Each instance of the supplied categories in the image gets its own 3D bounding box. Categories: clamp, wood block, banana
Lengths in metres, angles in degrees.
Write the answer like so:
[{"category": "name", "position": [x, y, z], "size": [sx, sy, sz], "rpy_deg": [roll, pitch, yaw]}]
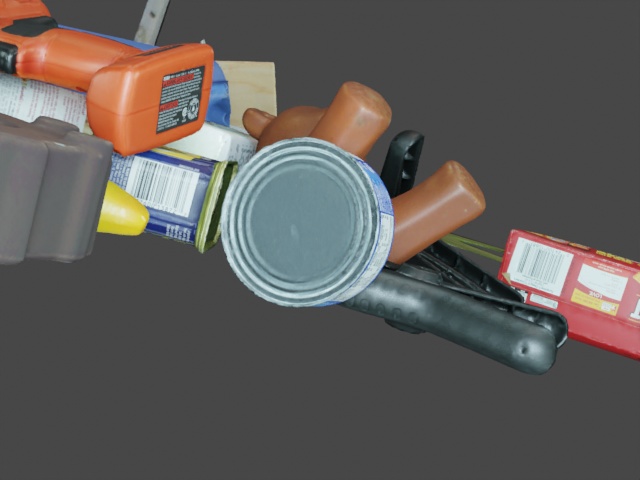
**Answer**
[{"category": "clamp", "position": [0.056, 0.034, 0.580], "size": [0.171, 0.039, 0.120], "rpy_deg": [14, -1, 7]}, {"category": "wood block", "position": [-0.160, -0.149, 1.179], "size": [0.205, 0.090, 0.091], "rpy_deg": [-3, 0, -29]}, {"category": "clamp", "position": [0.056, -0.020, 0.837], "size": [0.210, 0.036, 0.164], "rpy_deg": [14, -41, 57]}, {"category": "banana", "position": [-0.185, -0.045, 0.599], "size": [0.198, 0.037, 0.069], "rpy_deg": [21, 8, 30]}]

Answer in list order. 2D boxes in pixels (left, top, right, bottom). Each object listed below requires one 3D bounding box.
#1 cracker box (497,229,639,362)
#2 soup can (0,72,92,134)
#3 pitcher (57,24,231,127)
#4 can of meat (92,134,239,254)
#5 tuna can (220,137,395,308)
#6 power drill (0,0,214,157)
[{"category": "cracker box", "position": [0.250, 0.051, 0.901], "size": [0.164, 0.072, 0.213], "rpy_deg": [19, 4, 22]}, {"category": "soup can", "position": [-0.193, -0.074, 0.728], "size": [0.102, 0.068, 0.069], "rpy_deg": [15, 5, -21]}, {"category": "pitcher", "position": [-0.215, -0.123, 0.970], "size": [0.242, 0.149, 0.145], "rpy_deg": [9, 26, -44]}, {"category": "can of meat", "position": [-0.100, -0.032, 0.663], "size": [0.084, 0.057, 0.102], "rpy_deg": [16, 4, -1]}, {"category": "tuna can", "position": [-0.006, -0.008, 0.549], "size": [0.086, 0.086, 0.033], "rpy_deg": [20, 3, 21]}, {"category": "power drill", "position": [-0.171, -0.103, 0.624], "size": [0.188, 0.057, 0.184], "rpy_deg": [20, 25, 19]}]
